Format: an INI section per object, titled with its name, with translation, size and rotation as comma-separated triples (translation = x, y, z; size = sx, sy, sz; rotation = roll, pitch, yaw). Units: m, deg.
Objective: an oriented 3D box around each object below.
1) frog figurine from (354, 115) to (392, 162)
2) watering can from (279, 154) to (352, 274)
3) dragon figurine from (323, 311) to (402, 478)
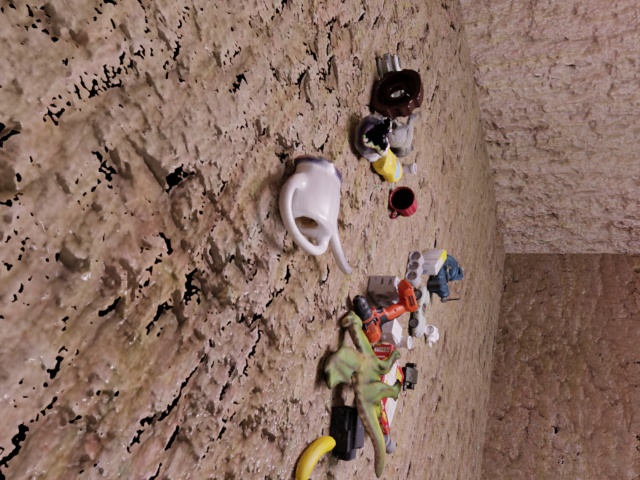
[frog figurine]
translation = 0.155, -0.307, 1.571
size = 0.160, 0.123, 0.137
rotation = -160, -123, -81
[watering can]
translation = 0.004, -0.062, 1.227
size = 0.342, 0.104, 0.228
rotation = 42, 51, -53
[dragon figurine]
translation = 0.095, 0.378, 1.353
size = 0.240, 0.120, 0.420
rotation = 29, 49, -28
